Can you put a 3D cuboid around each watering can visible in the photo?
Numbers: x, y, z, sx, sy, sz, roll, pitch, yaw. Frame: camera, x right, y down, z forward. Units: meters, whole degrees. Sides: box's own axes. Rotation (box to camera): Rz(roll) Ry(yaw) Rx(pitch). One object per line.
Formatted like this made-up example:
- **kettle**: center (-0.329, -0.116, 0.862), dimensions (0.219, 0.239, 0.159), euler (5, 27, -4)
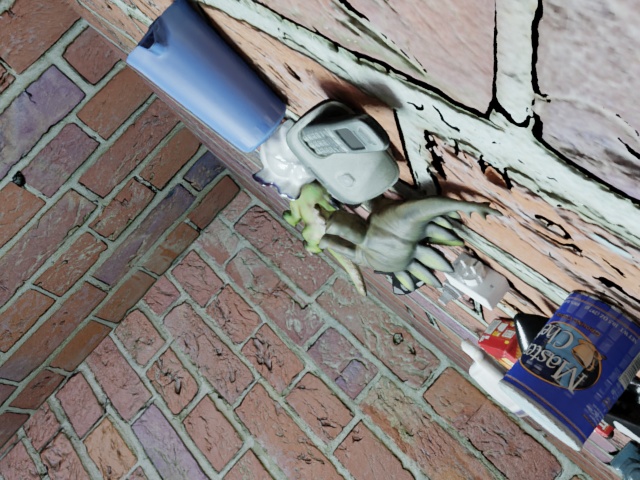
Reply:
- **watering can**: center (0.426, 0.320, 1.211), dimensions (0.226, 0.104, 0.345), euler (41, -178, 16)

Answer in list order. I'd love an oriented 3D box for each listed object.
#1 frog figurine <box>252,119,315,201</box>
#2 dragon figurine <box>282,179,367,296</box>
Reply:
- **frog figurine**: center (-0.059, -0.172, 0.992), dimensions (0.139, 0.124, 0.155), euler (48, 143, 33)
- **dragon figurine**: center (0.003, -0.058, 1.144), dimensions (0.413, 0.123, 0.240), euler (52, 169, 8)
